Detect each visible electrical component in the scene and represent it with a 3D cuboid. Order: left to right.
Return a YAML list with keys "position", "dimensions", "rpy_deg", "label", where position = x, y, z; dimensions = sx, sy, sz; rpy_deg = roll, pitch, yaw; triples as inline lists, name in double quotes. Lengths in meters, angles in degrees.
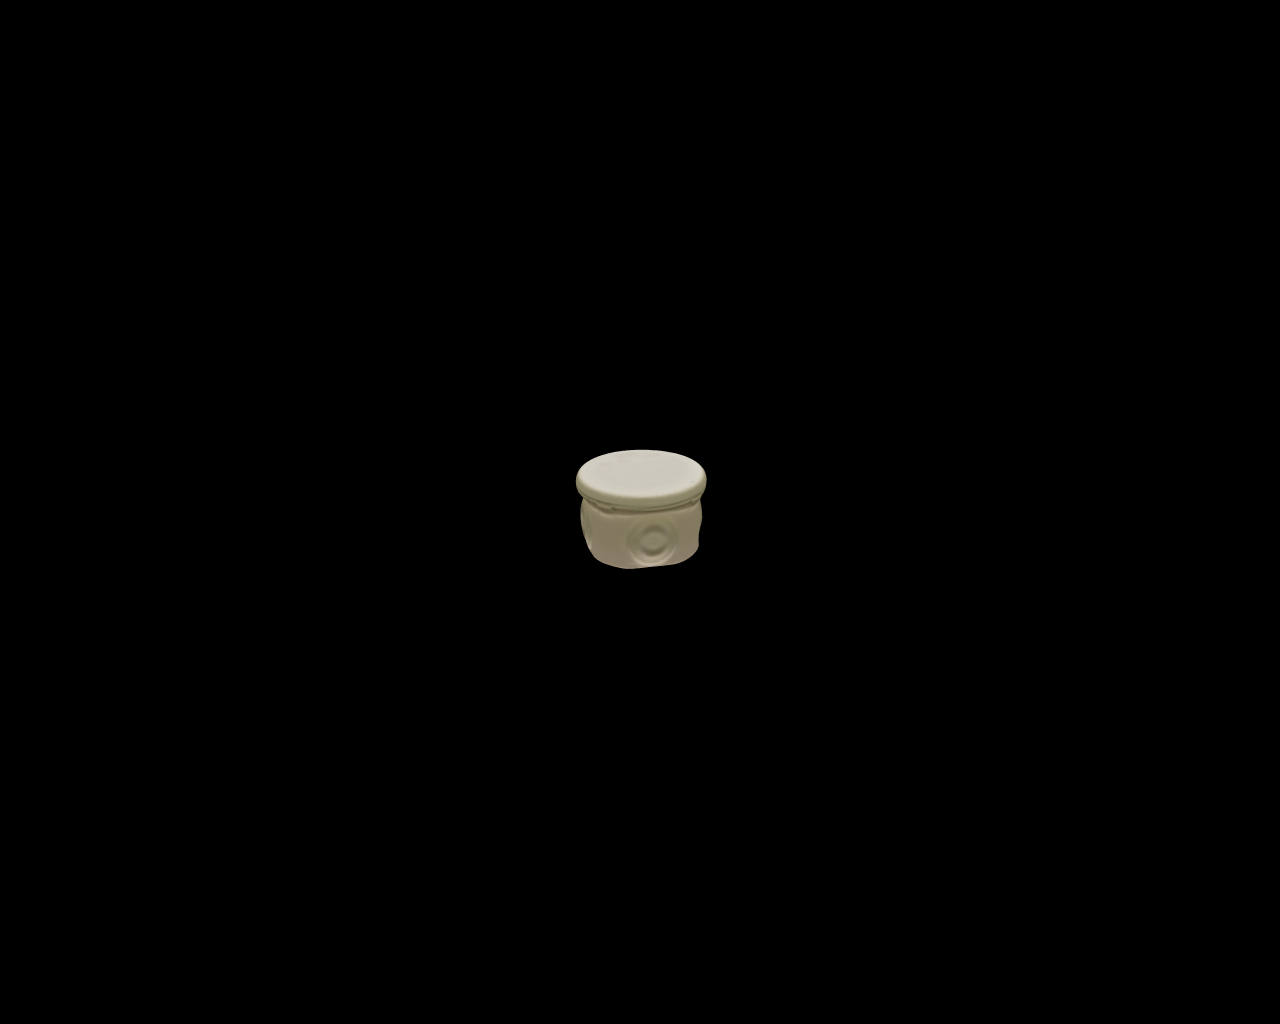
- position: [0.001, -0.003, 0.650]
  dimensions: [0.080, 0.050, 0.080]
  rpy_deg: [0, 24, 0]
  label: "electrical component"
